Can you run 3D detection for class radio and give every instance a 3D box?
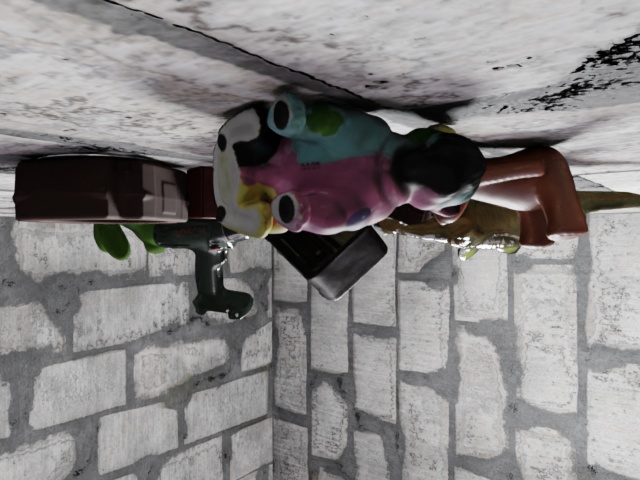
[{"bbox_3d":[-0.002,-0.003,0.902,0.073,0.131,0.230,48,175,-34],"label":"radio"}]

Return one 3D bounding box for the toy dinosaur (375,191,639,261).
[{"bbox_3d":[0.320,-0.040,0.831,0.472,0.105,0.198,-5,166,3],"label":"toy dinosaur"}]

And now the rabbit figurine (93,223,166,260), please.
[{"bbox_3d":[-0.354,-0.047,0.972,0.170,0.159,0.121,19,177,-39],"label":"rabbit figurine"}]

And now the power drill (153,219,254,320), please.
[{"bbox_3d":[-0.169,0.037,0.933,0.232,0.207,0.086,4,-144,15],"label":"power drill"}]

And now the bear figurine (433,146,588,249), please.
[{"bbox_3d":[0.190,-0.051,0.635,0.196,0.132,0.120,-6,171,-4],"label":"bear figurine"}]

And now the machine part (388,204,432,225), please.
[{"bbox_3d":[0.114,-0.059,0.951,0.179,0.056,0.179,22,180,0],"label":"machine part"}]

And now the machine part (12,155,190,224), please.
[{"bbox_3d":[-0.307,-0.067,0.770,0.202,0.087,0.201,-2,180,13],"label":"machine part"}]

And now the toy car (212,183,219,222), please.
[{"bbox_3d":[-0.078,-0.067,0.649,0.053,0.089,0.202,0,178,-34],"label":"toy car"}]

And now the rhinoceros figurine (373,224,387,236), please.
[{"bbox_3d":[0.210,-0.055,1.191,0.190,0.073,0.112,-10,-167,29],"label":"rhinoceros figurine"}]

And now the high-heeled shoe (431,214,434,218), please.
[{"bbox_3d":[0.261,-0.086,1.101,0.145,0.086,0.249,33,-145,31],"label":"high-heeled shoe"}]

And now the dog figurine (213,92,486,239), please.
[{"bbox_3d":[0.035,-0.060,0.486,0.219,0.108,0.192,-3,-179,-35],"label":"dog figurine"}]
